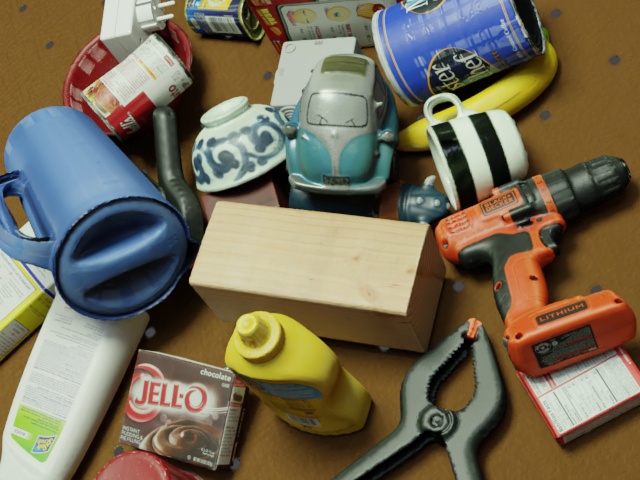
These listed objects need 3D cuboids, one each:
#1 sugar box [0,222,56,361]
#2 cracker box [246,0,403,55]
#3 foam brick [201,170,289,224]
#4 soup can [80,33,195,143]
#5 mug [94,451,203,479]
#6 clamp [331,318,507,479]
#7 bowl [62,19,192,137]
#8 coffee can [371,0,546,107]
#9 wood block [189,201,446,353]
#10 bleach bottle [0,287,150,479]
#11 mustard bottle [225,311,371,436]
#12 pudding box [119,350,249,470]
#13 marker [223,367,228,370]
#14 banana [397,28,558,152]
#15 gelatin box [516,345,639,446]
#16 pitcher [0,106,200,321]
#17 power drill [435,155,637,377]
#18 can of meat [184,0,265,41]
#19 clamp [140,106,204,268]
[{"bbox_3d":[-0.323,0.052,1.140,0.176,0.048,0.093,-41,56,-8],"label":"sugar box"},{"bbox_3d":[0.032,-0.273,1.107,0.214,0.164,0.072,-6,63,19],"label":"cracker box"},{"bbox_3d":[-0.071,-0.027,1.080,0.078,0.051,0.053,-22,58,9],"label":"foam brick"},{"bbox_3d":[-0.192,-0.160,1.123,0.102,0.068,0.069,-41,56,-4],"label":"soup can"},{"bbox_3d":[-0.141,0.235,0.946,0.117,0.081,0.093,-11,59,16],"label":"mug"},{"bbox_3d":[0.094,0.164,0.919,0.165,0.036,0.210,6,63,23],"label":"clamp"},{"bbox_3d":[-0.208,-0.174,1.211,0.162,0.055,0.162,-9,60,16],"label":"bowl"},{"bbox_3d":[0.135,-0.202,1.042,0.140,0.102,0.103,-20,57,25],"label":"coffee can"},{"bbox_3d":[-0.001,0.032,0.974,0.206,0.090,0.090,7,64,21],"label":"wood block"},{"bbox_3d":[-0.262,0.167,1.043,0.103,0.068,0.250,14,71,28],"label":"bleach bottle"},{"bbox_3d":[-0.027,0.109,0.903,0.096,0.191,0.058,9,66,25],"label":"mustard bottle"},{"bbox_3d":[-0.126,0.157,0.994,0.114,0.039,0.090,10,86,25],"label":"pudding box"},{"bbox_3d":[-0.056,0.111,1.018,0.121,0.020,0.020,-32,56,3],"label":"marker"},{"bbox_3d":[0.165,-0.138,1.061,0.198,0.037,0.070,-35,27,-3],"label":"banana"},{"bbox_3d":[0.221,0.120,0.899,0.089,0.030,0.073,-30,57,4],"label":"gelatin box"},{"bbox_3d":[-0.240,-0.039,1.052,0.145,0.149,0.243,-39,43,-5],"label":"pitcher"},{"bbox_3d":[0.205,0.017,0.926,0.184,0.057,0.187,-24,41,10],"label":"power drill"},{"bbox_3d":[-0.099,-0.282,1.227,0.084,0.057,0.102,9,66,28],"label":"can of meat"},{"bbox_3d":[-0.154,-0.051,1.103,0.039,0.120,0.171,-11,53,-32],"label":"clamp"}]
